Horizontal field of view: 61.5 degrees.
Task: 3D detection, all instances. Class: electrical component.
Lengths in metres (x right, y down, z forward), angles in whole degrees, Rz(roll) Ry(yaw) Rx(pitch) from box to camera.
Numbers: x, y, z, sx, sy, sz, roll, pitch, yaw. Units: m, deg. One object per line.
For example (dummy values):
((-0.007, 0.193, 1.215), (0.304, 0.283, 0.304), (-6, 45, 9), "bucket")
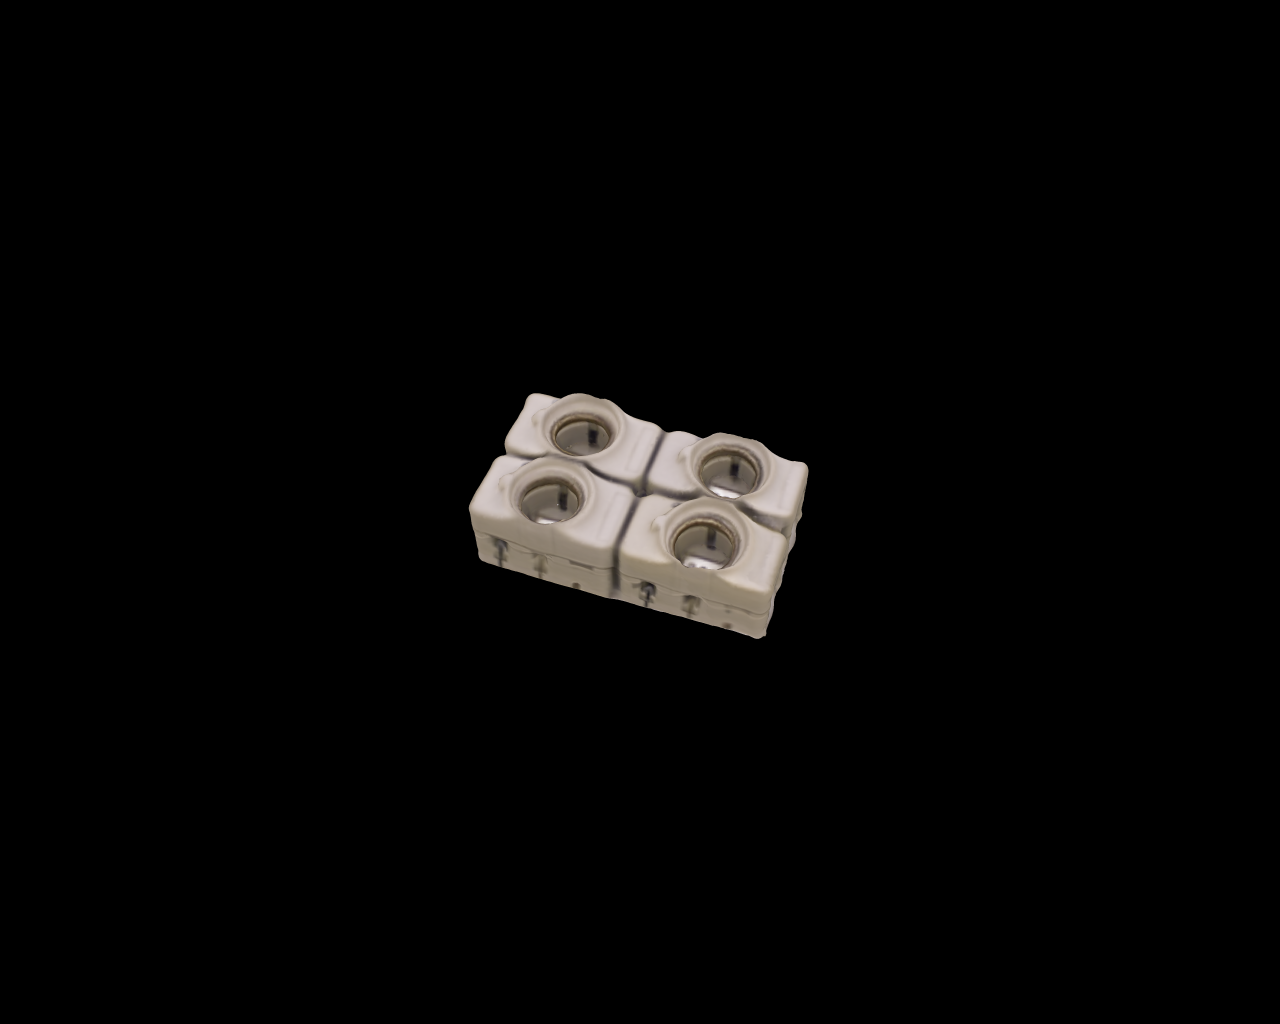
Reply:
((0.001, -0.003, 0.650), (0.186, 0.105, 0.060), (15, -35, 11), "electrical component")
